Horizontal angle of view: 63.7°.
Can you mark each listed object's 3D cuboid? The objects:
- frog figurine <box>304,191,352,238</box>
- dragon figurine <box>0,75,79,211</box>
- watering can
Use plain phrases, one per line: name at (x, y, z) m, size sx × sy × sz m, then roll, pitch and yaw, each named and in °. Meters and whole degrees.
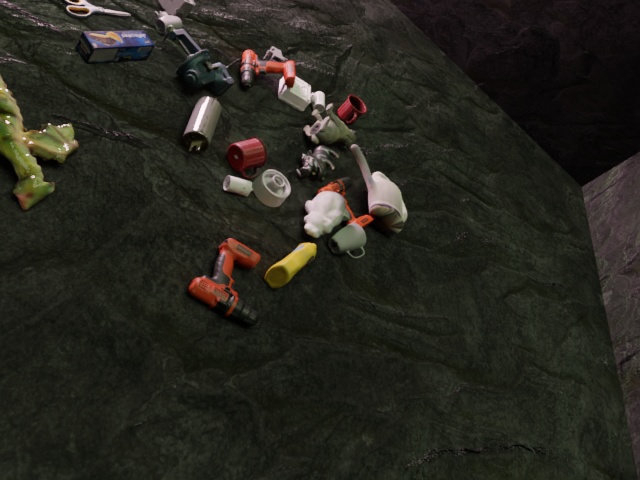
frog figurine at (0.005, -0.078, 1.553) m, size 0.139 × 0.120 × 0.161 m, roll 32°, pitch 39°, yaw 32°
dragon figurine at (-0.650, -0.253, 1.123) m, size 0.240 × 0.121 × 0.418 m, roll 26°, pitch 44°, yaw -51°
watering can at (0.204, -0.158, 1.784) m, size 0.343 × 0.103 × 0.230 m, roll 42°, pitch 36°, yaw -33°
